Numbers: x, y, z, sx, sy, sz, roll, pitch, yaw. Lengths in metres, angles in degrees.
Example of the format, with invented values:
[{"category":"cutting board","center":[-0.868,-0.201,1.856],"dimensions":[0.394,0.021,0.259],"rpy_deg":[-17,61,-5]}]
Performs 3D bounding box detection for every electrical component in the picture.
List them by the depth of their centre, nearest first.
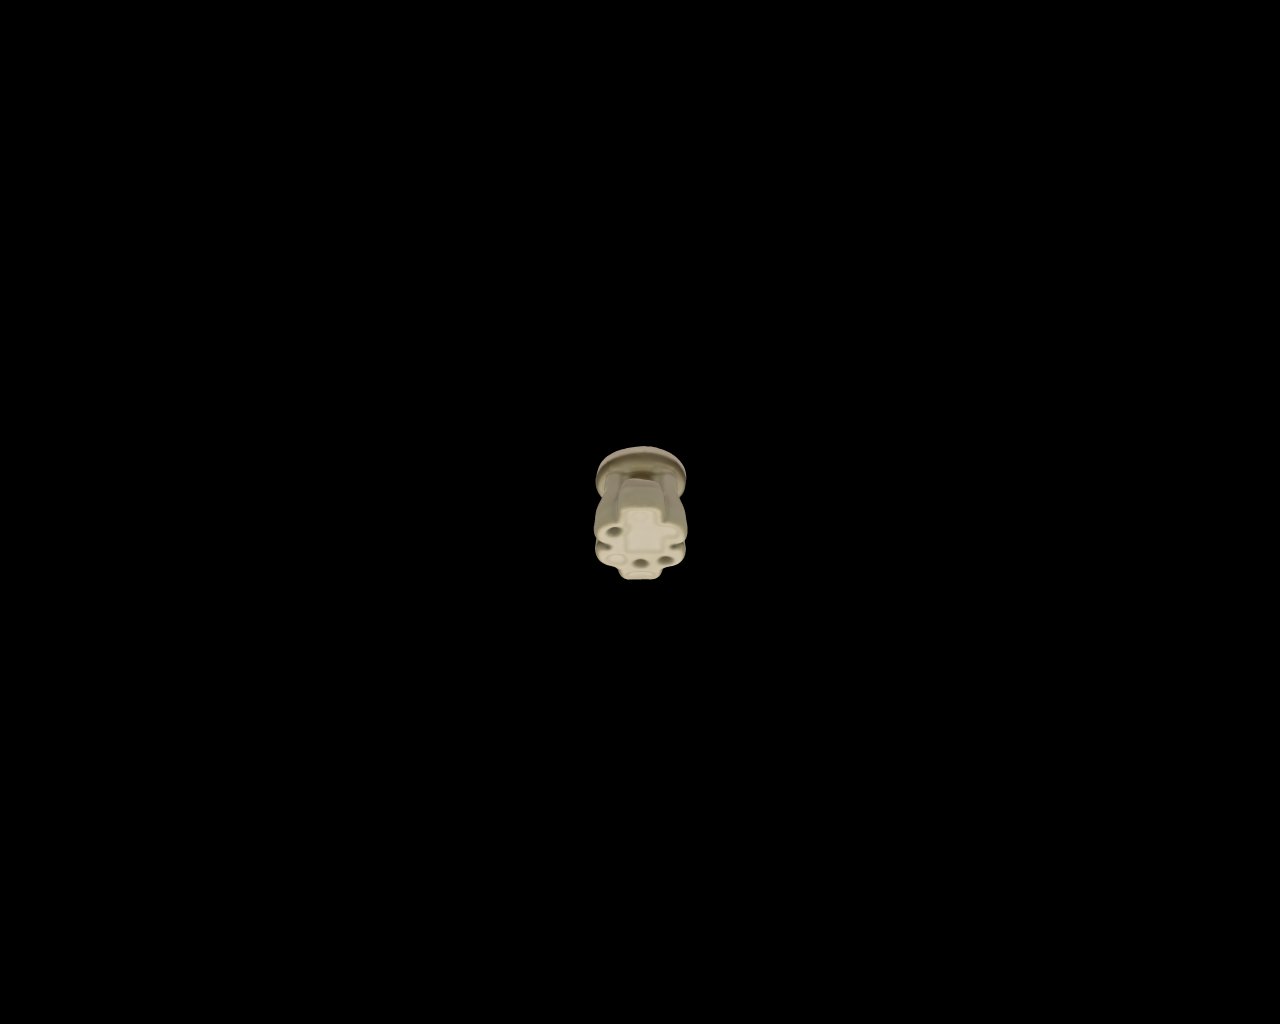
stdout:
[{"category":"electrical component","center":[0.001,-0.003,0.650],"dimensions":[0.058,0.057,0.078],"rpy_deg":[0,-37,0]}]
